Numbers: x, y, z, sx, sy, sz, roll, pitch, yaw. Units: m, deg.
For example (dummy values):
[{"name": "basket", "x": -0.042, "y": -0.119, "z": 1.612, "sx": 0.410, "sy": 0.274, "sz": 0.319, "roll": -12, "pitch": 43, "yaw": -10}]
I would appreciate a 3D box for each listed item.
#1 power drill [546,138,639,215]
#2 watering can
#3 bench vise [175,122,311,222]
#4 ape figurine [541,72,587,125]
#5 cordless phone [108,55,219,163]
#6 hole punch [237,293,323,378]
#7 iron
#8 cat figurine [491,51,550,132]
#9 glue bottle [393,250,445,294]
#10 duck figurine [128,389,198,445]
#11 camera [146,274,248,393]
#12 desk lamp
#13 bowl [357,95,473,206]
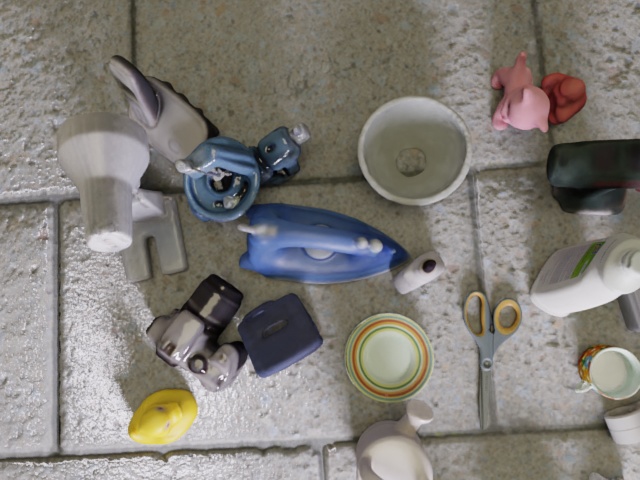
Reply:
[{"name": "power drill", "x": 0.414, "y": -0.088, "z": 0.777, "sx": 0.229, "sy": 0.208, "sz": 0.076, "roll": 2, "pitch": 83, "yaw": 4}, {"name": "watering can", "x": 0.097, "y": 0.298, "z": 0.754, "sx": 0.101, "sy": 0.194, "sz": 0.173, "roll": 1, "pitch": 83, "yaw": 4}, {"name": "bench vise", "x": -0.119, "y": -0.117, "z": 0.805, "sx": 0.121, "sy": 0.220, "sz": 0.207, "roll": 40, "pitch": 87, "yaw": 7}, {"name": "ape figurine", "x": 0.365, "y": -0.216, "z": 0.855, "sx": 0.076, "sy": 0.092, "sz": 0.078, "roll": 7, "pitch": 83, "yaw": 4}, {"name": "cordless phone", "x": -0.233, "y": -0.187, "z": 0.838, "sx": 0.147, "sy": 0.185, "sz": 0.094, "roll": 36, "pitch": 86, "yaw": 7}, {"name": "hole punch", "x": -0.062, "y": 0.138, "z": 0.835, "sx": 0.108, "sy": 0.091, "sz": 0.101, "roll": -32, "pitch": 82, "yaw": -1}, {"name": "iron", "x": 0.008, "y": 0.003, "z": 0.823, "sx": 0.258, "sy": 0.141, "sz": 0.119, "roll": 6, "pitch": 83, "yaw": 4}, {"name": "cat figurine", "x": 0.299, "y": -0.213, "z": 0.845, "sx": 0.067, "sy": 0.118, "sz": 0.128, "roll": -2, "pitch": 83, "yaw": 3}, {"name": "glue bottle", "x": 0.142, "y": 0.042, "z": 0.794, "sx": 0.078, "sy": 0.173, "sz": 0.037, "roll": -35, "pitch": 82, "yaw": -1}, {"name": "duck figurine", "x": -0.236, "y": 0.263, "z": 0.832, "sx": 0.104, "sy": 0.086, "sz": 0.077, "roll": -27, "pitch": 82, "yaw": 0}, {"name": "camera", "x": -0.163, "y": 0.129, "z": 0.837, "sx": 0.143, "sy": 0.101, "sz": 0.137, "roll": 35, "pitch": 86, "yaw": 7}, {"name": "desk lamp", "x": -0.275, "y": -0.053, "z": 0.809, "sx": 0.118, "sy": 0.213, "sz": 0.203, "roll": -14, "pitch": 82, "yaw": 2}, {"name": "bowl", "x": 0.139, "y": -0.127, "z": 0.865, "sx": 0.167, "sy": 0.075, "sz": 0.167, "roll": 0, "pitch": 83, "yaw": 3}]
